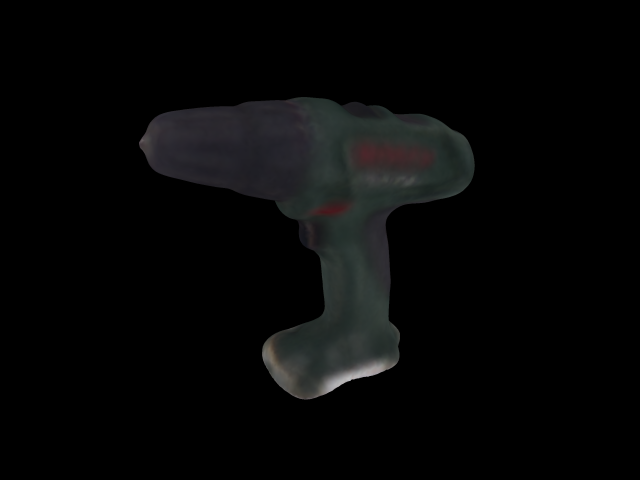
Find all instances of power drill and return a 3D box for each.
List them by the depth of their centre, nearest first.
[{"bbox_3d":[0.004,0.001,0.400,0.230,0.208,0.075,-16,32,-27],"label":"power drill"}]
